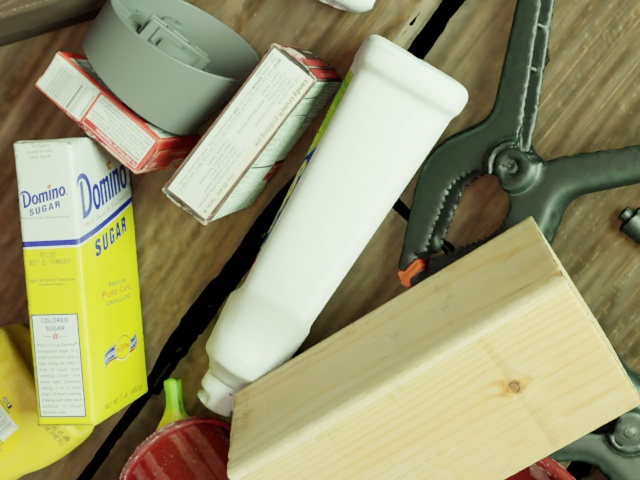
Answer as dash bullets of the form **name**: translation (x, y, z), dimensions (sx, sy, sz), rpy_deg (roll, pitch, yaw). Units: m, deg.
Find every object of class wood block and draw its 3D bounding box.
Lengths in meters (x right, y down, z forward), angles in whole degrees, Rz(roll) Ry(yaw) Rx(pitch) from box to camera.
- **wood block**: translation (0.059, 0.089, 0.600), dimensions (0.206, 0.090, 0.090), rpy_deg (-32, 111, 12)

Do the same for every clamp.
- **clamp**: translation (0.186, 0.102, 0.649), dimensions (0.171, 0.039, 0.120), rpy_deg (17, 104, 9)
- **clamp**: translation (0.129, -0.040, 0.630), dimensions (0.165, 0.036, 0.210), rpy_deg (44, 110, 25)

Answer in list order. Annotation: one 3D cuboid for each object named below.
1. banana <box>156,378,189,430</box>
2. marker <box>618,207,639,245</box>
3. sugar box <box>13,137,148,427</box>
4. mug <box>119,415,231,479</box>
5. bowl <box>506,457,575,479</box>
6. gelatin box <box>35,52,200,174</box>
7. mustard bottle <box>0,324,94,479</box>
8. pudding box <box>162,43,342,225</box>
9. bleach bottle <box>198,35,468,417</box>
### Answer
- **banana**: translation (-0.149, 0.176, 0.733), dimensions (0.198, 0.037, 0.070), rpy_deg (-38, 73, 13)
- **marker**: translation (0.228, 0.023, 0.641), dimensions (0.121, 0.020, 0.020), rpy_deg (42, 103, 5)
- **sugar box**: translation (-0.151, 0.022, 0.686), dimensions (0.048, 0.093, 0.176), rpy_deg (0, 96, 11)
- **mug**: translation (-0.079, 0.178, 0.667), dimensions (0.117, 0.082, 0.093), rpy_deg (-34, 129, -12)
- **bowl**: translation (0.092, 0.200, 0.630), dimensions (0.162, 0.055, 0.162), rpy_deg (-10, 57, 16)
- **gelatin box**: translation (-0.127, -0.080, 0.681), dimensions (0.089, 0.073, 0.030), rpy_deg (41, 103, 5)
- **mustard bottle**: translation (-0.253, 0.150, 0.740), dimensions (0.192, 0.058, 0.096), rpy_deg (-39, 87, 13)
- **pudding box**: translation (-0.039, -0.066, 0.654), dimensions (0.039, 0.090, 0.113), rpy_deg (38, 103, 5)
- **bleach bottle**: translation (-0.004, 0.001, 0.647), dimensions (0.068, 0.102, 0.251), rpy_deg (30, 102, -3)
